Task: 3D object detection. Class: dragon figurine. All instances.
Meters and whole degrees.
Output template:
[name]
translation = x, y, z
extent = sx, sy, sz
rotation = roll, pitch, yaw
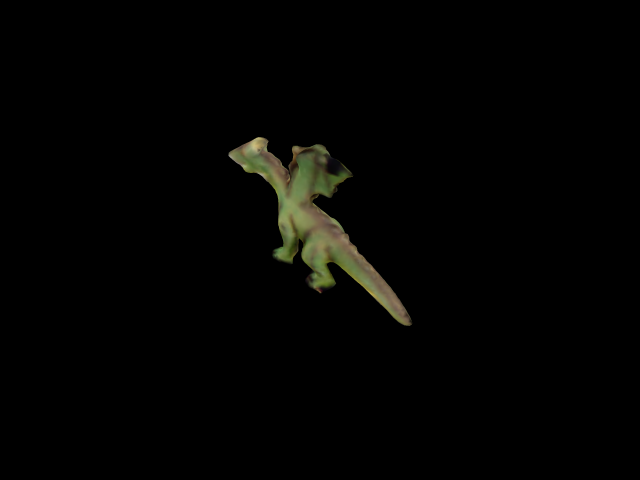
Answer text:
[dragon figurine]
translation = 0.003, -0.043, 0.850
extent = 0.414, 0.237, 0.124
rotation = 33, 56, 26
